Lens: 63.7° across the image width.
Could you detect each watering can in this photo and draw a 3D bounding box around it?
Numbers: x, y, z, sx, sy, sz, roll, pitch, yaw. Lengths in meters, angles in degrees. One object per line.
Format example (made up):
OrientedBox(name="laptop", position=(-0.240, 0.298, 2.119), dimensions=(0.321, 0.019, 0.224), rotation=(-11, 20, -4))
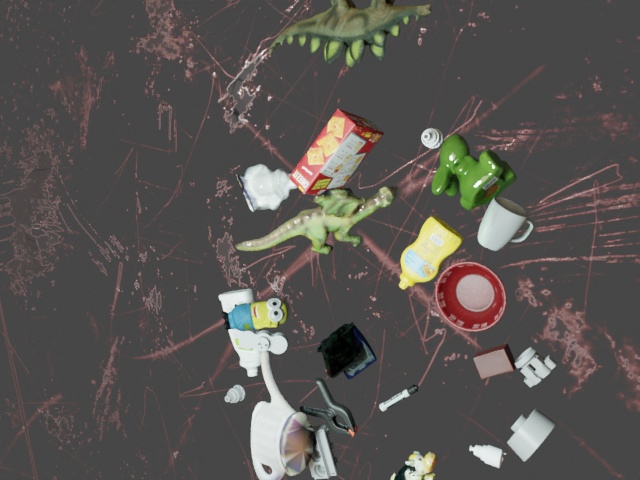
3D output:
OrientedBox(name="watering can", position=(-0.115, 0.487, 1.402), dimensions=(0.223, 0.103, 0.351), rotation=(-7, 76, 47))

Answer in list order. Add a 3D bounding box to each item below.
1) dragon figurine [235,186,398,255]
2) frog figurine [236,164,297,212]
OrientedBox(name="dragon figurine", position=(0.004, -0.063, 1.247), dimensions=(0.237, 0.412, 0.124), rotation=(110, 142, -58))
OrientedBox(name="frog figurine", position=(-0.139, -0.156, 1.449), dimensions=(0.160, 0.121, 0.139), rotation=(-22, 71, -7))
